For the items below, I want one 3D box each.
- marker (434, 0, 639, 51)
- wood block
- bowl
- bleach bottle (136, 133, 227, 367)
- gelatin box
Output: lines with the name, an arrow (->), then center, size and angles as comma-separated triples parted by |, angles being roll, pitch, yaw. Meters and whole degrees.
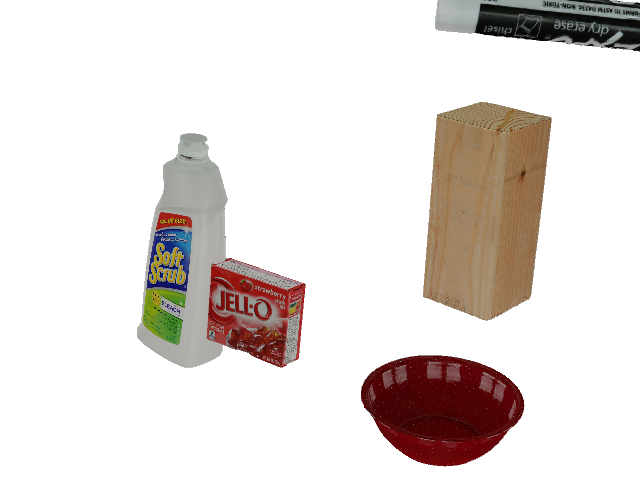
marker -> 0.104, -0.082, 0.401 | 0.121, 0.020, 0.020 | 7, 0, 3
wood block -> 0.177, -0.033, 1.140 | 0.090, 0.206, 0.090 | 20, 28, 38
bowl -> 0.120, 0.177, 1.069 | 0.162, 0.055, 0.162 | 1, 24, 0
bleach bottle -> -0.145, 0.006, 1.139 | 0.103, 0.251, 0.067 | 26, 32, 37
gelatin box -> -0.059, 0.063, 0.943 | 0.089, 0.073, 0.030 | 17, 22, 31
